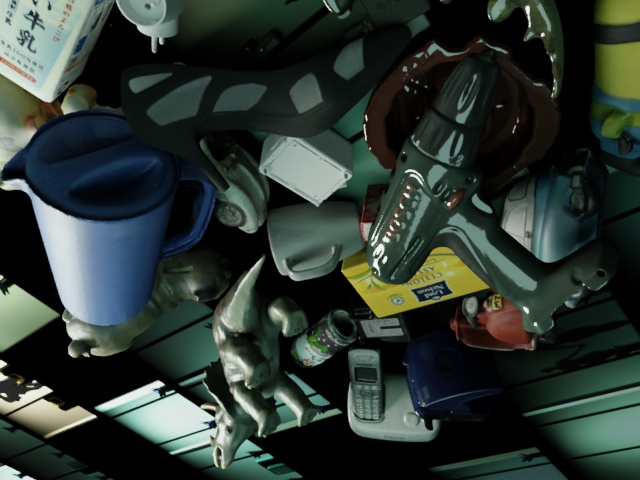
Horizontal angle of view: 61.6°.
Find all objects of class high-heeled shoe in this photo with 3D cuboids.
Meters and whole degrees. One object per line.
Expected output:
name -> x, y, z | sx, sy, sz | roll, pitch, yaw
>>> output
high-heeled shoe -> -0.053, -0.153, 0.481 | 0.249, 0.086, 0.145 | -36, 87, 0

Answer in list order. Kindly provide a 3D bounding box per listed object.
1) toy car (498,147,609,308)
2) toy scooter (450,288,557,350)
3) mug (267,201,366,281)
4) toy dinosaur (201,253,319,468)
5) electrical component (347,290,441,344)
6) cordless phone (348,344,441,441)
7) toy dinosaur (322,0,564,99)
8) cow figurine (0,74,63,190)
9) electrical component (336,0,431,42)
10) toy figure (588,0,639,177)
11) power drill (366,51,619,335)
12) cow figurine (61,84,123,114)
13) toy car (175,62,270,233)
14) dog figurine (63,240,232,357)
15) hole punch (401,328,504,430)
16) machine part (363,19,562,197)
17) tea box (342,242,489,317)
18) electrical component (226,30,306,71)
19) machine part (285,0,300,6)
toy car -> 0.241, -0.014, 0.567 | 0.103, 0.109, 0.161 | 6, 127, 30
toy scooter -> 0.224, 0.098, 0.675 | 0.135, 0.075, 0.183 | -1, 159, 24
mug -> -0.001, -0.002, 0.629 | 0.107, 0.110, 0.080 | -14, 124, 6
toy dinosaur -> -0.105, 0.156, 0.779 | 0.192, 0.131, 0.404 | 27, 127, 40
electrical component -> 0.104, 0.102, 0.737 | 0.119, 0.048, 0.074 | -5, 132, 18
cordless phone -> 0.113, 0.222, 0.824 | 0.147, 0.089, 0.184 | 1, 128, 12
toy dinosaur -> 0.001, -0.265, 0.352 | 0.471, 0.105, 0.198 | 29, 118, -4
cow figurine -> -0.355, -0.126, 0.598 | 0.127, 0.085, 0.194 | -15, 130, 17
electrical component -> 0.053, -0.215, 0.456 | 0.102, 0.045, 0.078 | -14, 126, 23
toy figure -> 0.271, -0.142, 0.455 | 0.089, 0.082, 0.179 | -1, 134, 10
power drill -> 0.157, -0.021, 0.486 | 0.207, 0.086, 0.232 | 31, 124, -1
cow figurine -> -0.233, -0.094, 0.612 | 0.098, 0.068, 0.167 | 7, 137, -2
toy car -> -0.114, -0.093, 0.583 | 0.056, 0.073, 0.201 | -16, 127, 26
dog figurine -> -0.223, 0.082, 0.709 | 0.191, 0.172, 0.121 | -6, 141, 26
hole punch -> 0.181, 0.181, 0.742 | 0.116, 0.142, 0.092 | 3, 136, -9
machine part -> 0.133, -0.120, 0.520 | 0.179, 0.056, 0.179 | 7, 133, 7
tea box -> 0.124, 0.022, 0.645 | 0.170, 0.068, 0.098 | -22, 124, 27
electrical component -> -0.060, -0.165, 0.542 | 0.063, 0.021, 0.094 | 39, 128, -23
machine part -> -0.016, -0.264, 0.428 | 0.084, 0.039, 0.138 | 14, 125, -13
